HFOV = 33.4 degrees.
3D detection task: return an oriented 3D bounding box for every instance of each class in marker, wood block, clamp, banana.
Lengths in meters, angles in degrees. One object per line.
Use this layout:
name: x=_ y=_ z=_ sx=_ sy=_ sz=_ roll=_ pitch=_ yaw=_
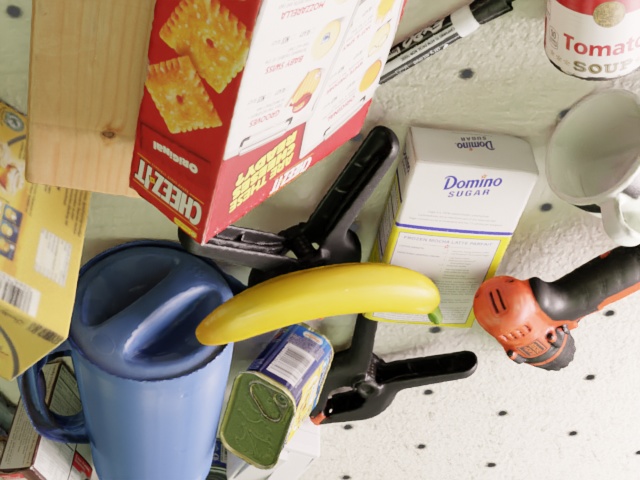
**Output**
marker: x=0.073 y=-0.131 z=0.698 sx=0.121 sy=0.020 sz=0.020 roll=-27 pitch=131 yaw=24
wood block: x=-0.124 y=-0.132 z=0.642 sx=0.090 sy=0.090 sz=0.206 roll=8 pitch=135 yaw=-11
clamp: x=0.039 y=0.110 z=0.939 sx=0.172 sy=0.039 sz=0.120 roll=-33 pitch=114 yaw=32
banana: x=0.009 y=0.047 z=0.782 sx=0.197 sy=0.037 sz=0.070 roll=-2 pitch=128 yaw=-17
clamp: x=-0.005 y=0.001 z=0.797 sx=0.164 sy=0.036 sz=0.210 roll=-28 pitch=153 yaw=-3

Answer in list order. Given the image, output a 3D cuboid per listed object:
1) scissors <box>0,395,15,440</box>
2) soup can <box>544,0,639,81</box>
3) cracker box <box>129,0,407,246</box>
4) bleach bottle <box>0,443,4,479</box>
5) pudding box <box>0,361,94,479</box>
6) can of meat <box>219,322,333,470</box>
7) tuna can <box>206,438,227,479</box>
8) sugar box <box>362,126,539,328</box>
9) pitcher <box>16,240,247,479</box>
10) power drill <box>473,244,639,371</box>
scissors: x=-0.317 y=0.159 z=0.995 sx=0.096 sy=0.016 sz=0.201 roll=-23 pitch=132 yaw=22
soup can: x=0.170 y=-0.155 z=0.641 sx=0.068 sy=0.068 sz=0.102 roll=-5 pitch=137 yaw=4
cracker box: x=-0.021 y=-0.123 z=0.603 sx=0.072 sy=0.163 sz=0.214 roll=37 pitch=137 yaw=17
bleach bottle: x=-0.271 y=0.264 z=1.061 sx=0.103 sy=0.068 sz=0.250 roll=-20 pitch=143 yaw=29
pudding box: x=-0.236 y=0.178 z=0.948 sx=0.039 sy=0.113 sz=0.090 roll=-12 pitch=135 yaw=16
can of meat: x=-0.035 y=0.130 z=0.908 sx=0.057 sy=0.083 sz=0.102 roll=28 pitch=130 yaw=12
tuna can: x=-0.112 y=0.235 z=1.068 sx=0.086 sy=0.034 sz=0.086 roll=-1 pitch=136 yaw=-1
sugar box: x=0.093 y=-0.005 z=0.812 sx=0.093 sy=0.048 sz=0.176 roll=5 pitch=134 yaw=-10
pitcher: x=-0.149 y=0.125 z=0.884 sx=0.149 sy=0.144 sz=0.243 roll=21 pitch=140 yaw=9
power drill: x=0.228 y=0.045 z=0.841 sx=0.188 sy=0.057 sz=0.184 roll=-27 pitch=154 yaw=17
